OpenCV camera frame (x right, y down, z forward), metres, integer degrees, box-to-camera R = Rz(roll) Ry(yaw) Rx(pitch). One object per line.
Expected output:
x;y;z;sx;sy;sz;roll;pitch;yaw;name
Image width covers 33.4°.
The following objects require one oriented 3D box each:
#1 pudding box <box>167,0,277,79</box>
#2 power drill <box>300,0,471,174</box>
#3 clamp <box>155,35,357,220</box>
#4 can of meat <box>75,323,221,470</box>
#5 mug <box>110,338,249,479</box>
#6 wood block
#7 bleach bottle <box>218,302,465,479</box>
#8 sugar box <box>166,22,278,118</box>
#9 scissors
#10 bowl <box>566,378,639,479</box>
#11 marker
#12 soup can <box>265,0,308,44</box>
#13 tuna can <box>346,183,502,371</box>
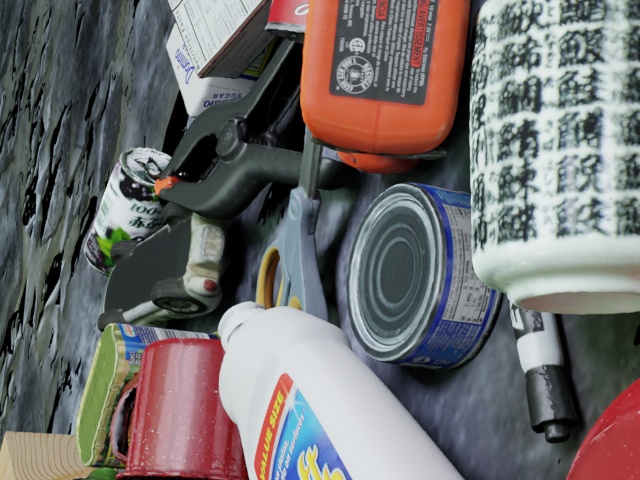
-0.051;-0.166;0.660;0.114;0.039;0.090;-39;69;46;pudding box
0.034;-0.112;0.454;0.187;0.057;0.184;-59;-26;-78;power drill
-0.040;-0.053;0.656;0.172;0.039;0.120;-38;45;36;clamp
-0.112;0.108;0.721;0.057;0.083;0.102;50;126;57;can of meat
-0.080;0.108;0.644;0.117;0.093;0.081;-10;66;35;mug
-0.244;0.278;0.919;0.090;0.090;0.206;51;126;55;wood block
0.011;0.116;0.465;0.251;0.067;0.103;50;126;47;bleach bottle
-0.053;-0.177;0.738;0.176;0.048;0.093;-63;34;37;sugar box
-0.004;0.001;0.578;0.202;0.016;0.096;110;146;-47;scissors
0.118;0.097;0.310;0.162;0.055;0.162;-29;56;58;bowl
0.085;0.023;0.434;0.020;0.020;0.121;-44;44;50;marker
0.014;-0.156;0.576;0.069;0.068;0.102;23;102;62;soup can
0.046;0.017;0.496;0.086;0.033;0.086;-29;56;57;tuna can
